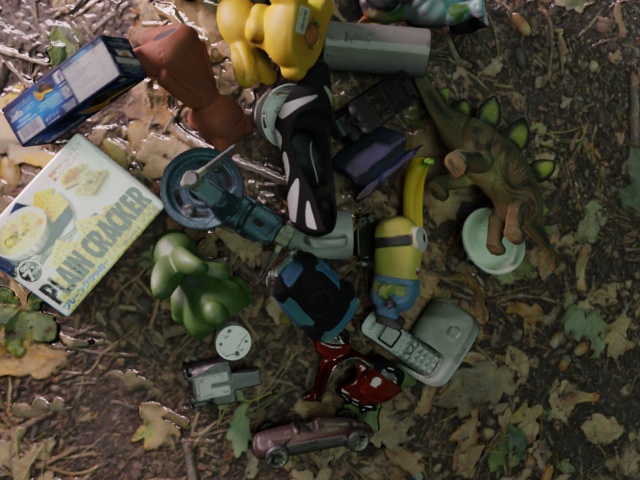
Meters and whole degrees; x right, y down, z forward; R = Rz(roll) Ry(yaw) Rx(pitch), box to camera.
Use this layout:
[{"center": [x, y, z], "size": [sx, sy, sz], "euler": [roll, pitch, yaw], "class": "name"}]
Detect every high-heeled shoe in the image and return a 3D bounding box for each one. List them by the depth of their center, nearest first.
[{"center": [-0.002, -0.132, 0.798], "size": [0.086, 0.145, 0.248], "euler": [1, 113, -39], "class": "high-heeled shoe"}]

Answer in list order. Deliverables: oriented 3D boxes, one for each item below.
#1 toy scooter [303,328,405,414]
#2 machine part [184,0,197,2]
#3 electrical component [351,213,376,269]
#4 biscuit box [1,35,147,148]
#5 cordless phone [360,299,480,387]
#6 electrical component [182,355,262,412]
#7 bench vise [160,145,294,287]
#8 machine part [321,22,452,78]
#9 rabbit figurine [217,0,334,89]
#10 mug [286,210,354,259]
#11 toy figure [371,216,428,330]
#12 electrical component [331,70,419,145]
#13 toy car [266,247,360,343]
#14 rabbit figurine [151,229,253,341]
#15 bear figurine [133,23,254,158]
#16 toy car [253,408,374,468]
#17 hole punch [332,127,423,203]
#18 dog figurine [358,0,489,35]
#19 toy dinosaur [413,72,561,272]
[{"center": [0.047, 0.235, 0.910], "size": [0.184, 0.075, 0.135], "euler": [36, 84, -12], "class": "toy scooter"}, {"center": [-0.177, -0.451, 0.811], "size": [0.179, 0.056, 0.179], "euler": [-1, 93, -16], "class": "machine part"}, {"center": [0.085, 0.005, 0.919], "size": [0.078, 0.045, 0.102], "euler": [2, 93, -14], "class": "electrical component"}, {"center": [-0.336, -0.198, 0.732], "size": [0.203, 0.063, 0.059], "euler": [-25, 97, 22], "class": "biscuit box"}, {"center": [0.169, 0.153, 0.936], "size": [0.184, 0.089, 0.146], "euler": [35, 85, -10], "class": "cordless phone"}, {"center": [-0.158, 0.223, 0.866], "size": [0.119, 0.048, 0.074], "euler": [-13, 97, -15], "class": "electrical component"}, {"center": [-0.139, -0.052, 0.765], "size": [0.223, 0.240, 0.129], "euler": [42, 86, 2], "class": "bench vise"}, {"center": [0.088, -0.305, 0.862], "size": [0.243, 0.079, 0.079], "euler": [5, 92, -1], "class": "machine part"}, {"center": [-0.082, -0.314, 0.816], "size": [0.173, 0.122, 0.162], "euler": [23, 119, 21], "class": "rabbit figurine"}, {"center": [-0.002, -0.003, 0.869], "size": [0.107, 0.110, 0.080], "euler": [-3, 108, -3], "class": "mug"}, {"center": [0.122, 0.050, 0.873], "size": [0.089, 0.082, 0.180], "euler": [11, 94, -12], "class": "toy figure"}, {"center": [0.077, -0.208, 0.867], "size": [0.134, 0.115, 0.058], "euler": [-36, 101, -12], "class": "electrical component"}, {"center": [-0.024, 0.083, 0.863], "size": [0.161, 0.103, 0.109], "euler": [43, 77, -23], "class": "toy car"}, {"center": [-0.200, 0.061, 0.805], "size": [0.121, 0.159, 0.170], "euler": [-37, 87, 0], "class": "rabbit figurine"}, {"center": [-0.193, -0.217, 0.807], "size": [0.195, 0.132, 0.120], "euler": [62, 40, -39], "class": "bear figurine"}, {"center": [-0.011, 0.321, 0.891], "size": [0.202, 0.089, 0.053], "euler": [-6, 99, -14], "class": "toy car"}, {"center": [0.084, -0.130, 0.878], "size": [0.142, 0.116, 0.092], "euler": [-38, 95, -10], "class": "hole punch"}, {"center": [0.162, -0.394, 0.891], "size": [0.219, 0.191, 0.108], "euler": [-2, 99, 19], "class": "dog figurine"}, {"center": [0.275, -0.141, 0.916], "size": [0.198, 0.105, 0.471], "euler": [-42, 96, -29], "class": "toy dinosaur"}]
